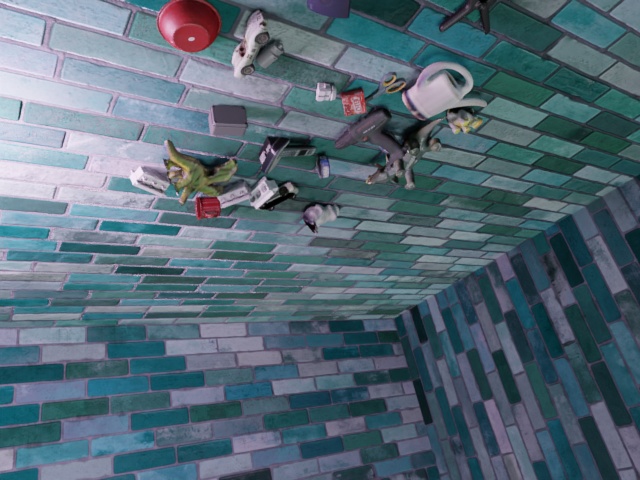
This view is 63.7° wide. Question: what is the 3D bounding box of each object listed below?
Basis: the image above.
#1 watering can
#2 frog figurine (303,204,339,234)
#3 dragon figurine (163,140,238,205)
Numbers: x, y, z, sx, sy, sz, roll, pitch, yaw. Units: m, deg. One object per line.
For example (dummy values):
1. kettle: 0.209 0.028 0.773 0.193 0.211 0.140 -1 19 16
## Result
1. watering can: 0.414 -0.474 1.717 0.222 0.106 0.345 -28 151 29
2. frog figurine: 0.007 -0.115 2.285 0.161 0.124 0.134 -46 149 -16
3. dragon figurine: -0.408 -0.247 1.802 0.244 0.124 0.402 -19 161 -18
